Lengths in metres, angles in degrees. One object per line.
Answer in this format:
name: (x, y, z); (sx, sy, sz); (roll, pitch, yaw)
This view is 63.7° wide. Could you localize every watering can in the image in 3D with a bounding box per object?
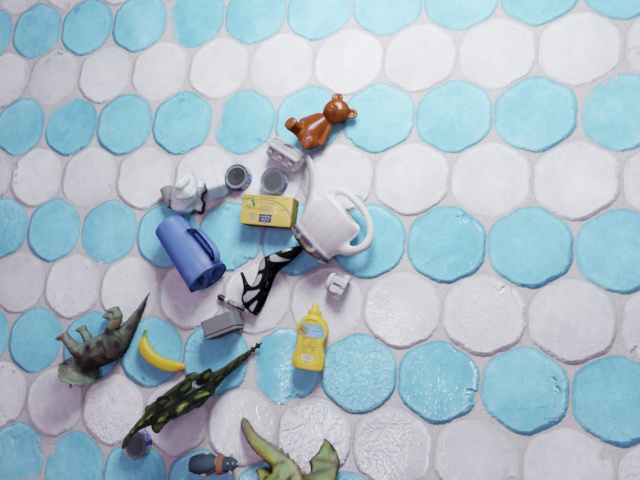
watering can: (0.005, -0.078, 1.556); (0.224, 0.103, 0.351); (-43, 74, 5)

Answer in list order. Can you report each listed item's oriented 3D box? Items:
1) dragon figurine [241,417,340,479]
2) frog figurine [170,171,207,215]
dragon figurine: (-0.060, 0.662, 1.475); (0.243, 0.120, 0.418); (-23, 63, -8)
frog figurine: (-0.439, -0.154, 1.654); (0.123, 0.158, 0.137); (24, 90, 18)
